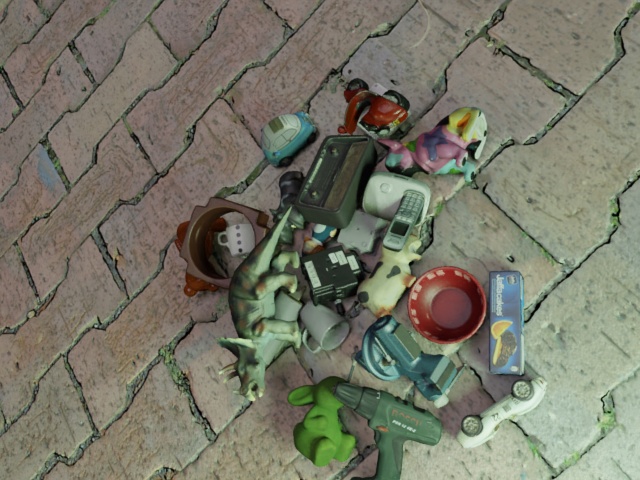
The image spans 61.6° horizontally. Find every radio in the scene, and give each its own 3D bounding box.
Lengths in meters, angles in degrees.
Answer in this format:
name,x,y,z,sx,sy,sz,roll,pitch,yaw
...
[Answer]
name,x,y,z,sx,sy,sz,roll,pitch,yaw
radio,0.039,-0.143,1.272,0.131,0.073,0.229,10,61,29

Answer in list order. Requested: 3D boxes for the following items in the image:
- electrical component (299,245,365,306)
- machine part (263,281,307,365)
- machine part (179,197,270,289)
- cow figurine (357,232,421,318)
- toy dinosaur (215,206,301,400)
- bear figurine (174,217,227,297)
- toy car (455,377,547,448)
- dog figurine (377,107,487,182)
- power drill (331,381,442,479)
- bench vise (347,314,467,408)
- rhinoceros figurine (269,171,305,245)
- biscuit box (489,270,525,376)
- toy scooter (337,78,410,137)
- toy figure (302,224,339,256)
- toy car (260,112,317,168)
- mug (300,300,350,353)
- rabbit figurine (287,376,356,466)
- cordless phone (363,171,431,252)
name,x,y,z,sx,sy,sz,roll,pitch,yaw
electrical component,0.031,0.078,1.227,0.134,0.058,0.115,-14,57,-9
machine part,-0.109,0.204,1.273,0.079,0.079,0.243,33,92,30
machine part,-0.220,0.009,1.293,0.202,0.087,0.201,18,90,15
cow figurine,0.154,0.069,1.183,0.127,0.085,0.195,39,95,23
toy dinosaur,-0.139,0.133,1.181,0.192,0.131,0.404,-2,85,0
bear figurine,-0.306,0.044,1.413,0.120,0.132,0.195,-18,86,22
toy car,0.345,0.325,1.015,0.202,0.073,0.056,-39,59,11
dog figurine,0.244,-0.215,1.209,0.219,0.108,0.191,15,83,31
power drill,0.113,0.402,1.068,0.232,0.086,0.207,14,85,-3
bench vise,0.154,0.248,1.094,0.241,0.223,0.129,-23,30,55
rhinoceros figurine,-0.075,-0.084,1.344,0.112,0.073,0.190,-4,73,24
biscuit box,0.368,0.162,1.059,0.063,0.059,0.202,-2,74,26
toy scooter,0.111,-0.291,1.246,0.184,0.075,0.135,32,90,33
toy figure,-0.003,-0.004,1.296,0.154,0.058,0.064,-58,19,1
toy car,-0.094,-0.271,1.393,0.162,0.103,0.109,-35,64,15
mug,-0.001,0.196,1.227,0.107,0.080,0.109,43,104,41
rabbit figurine,0.013,0.365,1.147,0.159,0.121,0.170,21,95,49
cordless phone,0.150,-0.055,1.166,0.147,0.088,0.184,18,55,18
